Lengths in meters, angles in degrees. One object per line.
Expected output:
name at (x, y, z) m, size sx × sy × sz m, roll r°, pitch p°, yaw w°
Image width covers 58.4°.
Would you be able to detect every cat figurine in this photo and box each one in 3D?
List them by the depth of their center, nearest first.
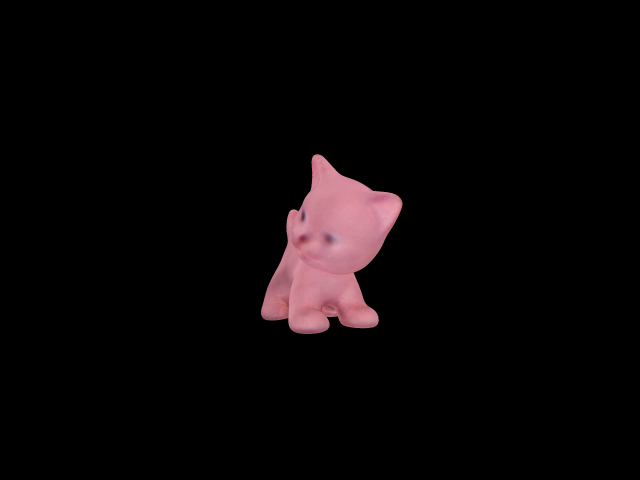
cat figurine at (0.004, 0.001, 0.400) m, size 0.067 × 0.118 × 0.127 m, roll 0°, pitch 0°, yaw -24°
